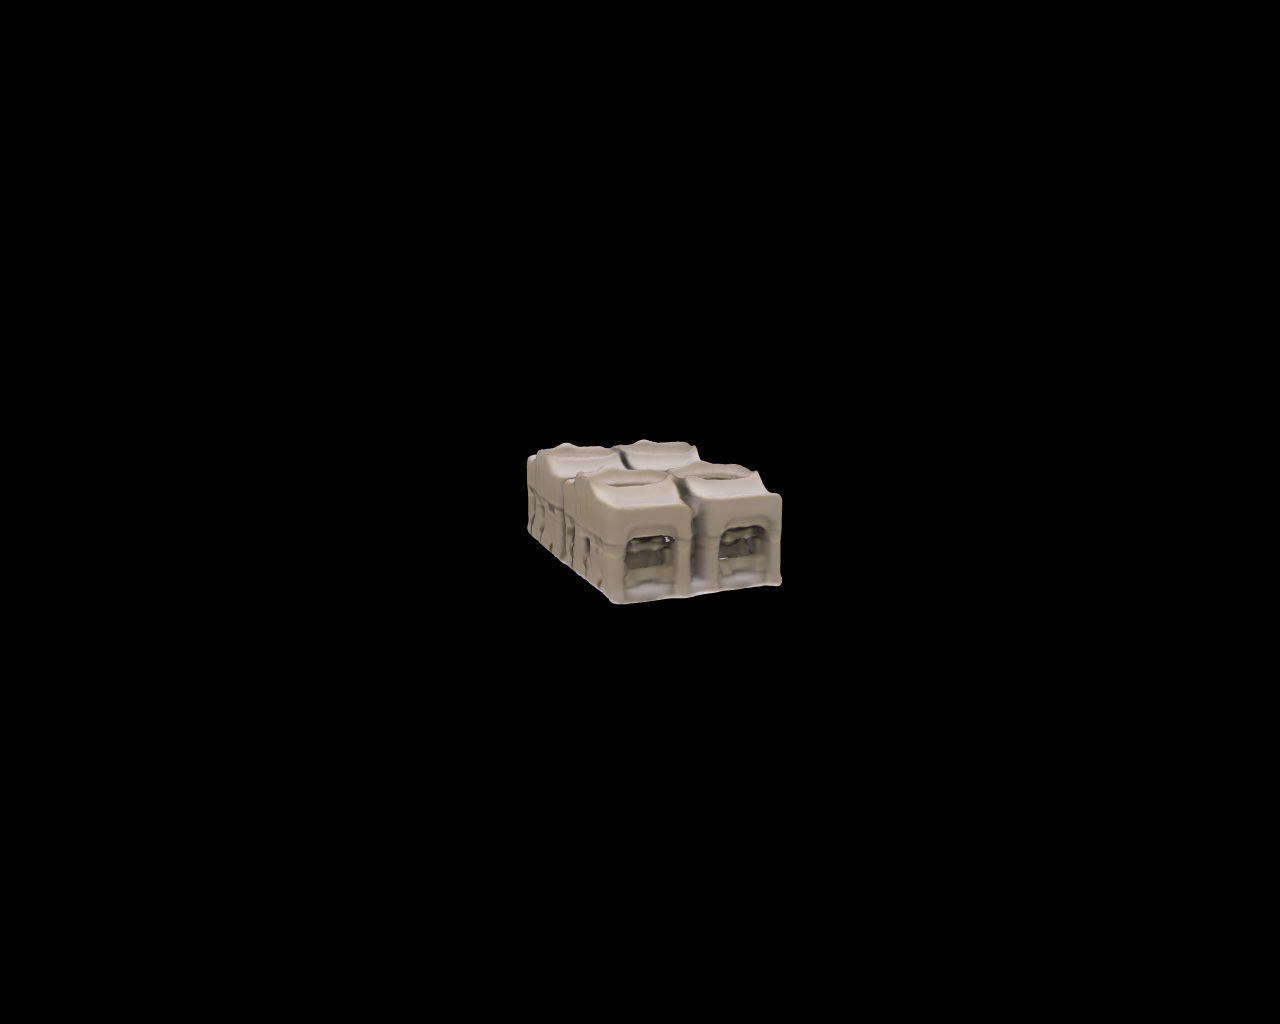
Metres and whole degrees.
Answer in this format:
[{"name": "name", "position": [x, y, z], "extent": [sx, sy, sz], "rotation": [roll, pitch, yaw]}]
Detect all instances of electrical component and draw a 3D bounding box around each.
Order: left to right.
[{"name": "electrical component", "position": [0.001, -0.003, 0.650], "extent": [0.105, 0.060, 0.186], "rotation": [-4, 13, -19]}]
